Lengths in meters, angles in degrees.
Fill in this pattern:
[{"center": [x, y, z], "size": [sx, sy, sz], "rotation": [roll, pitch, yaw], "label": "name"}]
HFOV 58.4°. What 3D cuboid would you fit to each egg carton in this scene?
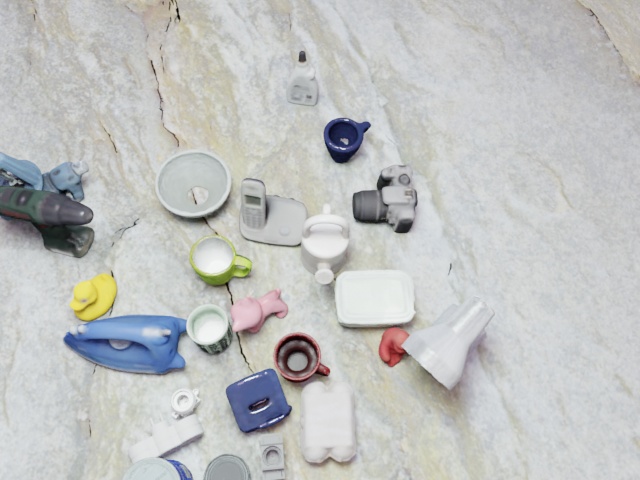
[{"center": [0.014, 0.349, 1.102], "size": [0.107, 0.069, 0.150], "rotation": [-2, 68, -3], "label": "egg carton"}]

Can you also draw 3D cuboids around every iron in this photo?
[{"center": [-0.390, 0.188, 1.108], "size": [0.258, 0.141, 0.118], "rotation": [3, 68, -2], "label": "iron"}]

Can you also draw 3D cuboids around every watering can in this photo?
[{"center": [0.013, 0.004, 1.175], "size": [0.101, 0.194, 0.172], "rotation": [-18, 70, -9], "label": "watering can"}]

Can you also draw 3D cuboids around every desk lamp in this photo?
[{"center": [0.248, 0.192, 1.100], "size": [0.117, 0.213, 0.203], "rotation": [42, 72, 14], "label": "desk lamp"}]

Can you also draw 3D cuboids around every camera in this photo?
[{"center": [0.141, -0.097, 1.273], "size": [0.137, 0.101, 0.143], "rotation": [-1, 68, -3], "label": "camera"}]

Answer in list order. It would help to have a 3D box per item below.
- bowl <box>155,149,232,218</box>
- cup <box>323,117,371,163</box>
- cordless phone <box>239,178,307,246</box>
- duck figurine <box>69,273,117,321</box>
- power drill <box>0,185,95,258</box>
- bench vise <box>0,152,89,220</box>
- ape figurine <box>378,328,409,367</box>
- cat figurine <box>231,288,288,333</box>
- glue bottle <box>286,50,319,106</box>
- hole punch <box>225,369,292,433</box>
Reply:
[{"center": [-0.276, -0.114, 1.273], "size": [0.167, 0.075, 0.167], "rotation": [1, 68, -2], "label": "bowl"}, {"center": [0.062, -0.228, 1.326], "size": [0.118, 0.095, 0.091], "rotation": [-28, 72, -13], "label": "cup"}, {"center": [-0.099, -0.064, 1.202], "size": [0.147, 0.185, 0.094], "rotation": [6, 68, 0], "label": "cordless phone"}, {"center": [-0.467, 0.108, 1.167], "size": [0.077, 0.086, 0.105], "rotation": [31, 70, 10], "label": "duck figurine"}, {"center": [-0.538, -0.040, 1.157], "size": [0.229, 0.208, 0.075], "rotation": [14, 68, 3], "label": "power drill"}, {"center": [-0.603, -0.139, 1.188], "size": [0.208, 0.220, 0.121], "rotation": [-39, 74, -16], "label": "bench vise"}, {"center": [0.157, 0.209, 1.154], "size": [0.078, 0.092, 0.076], "rotation": [-5, 68, -5], "label": "ape figurine"}, {"center": [-0.128, 0.138, 1.155], "size": [0.128, 0.118, 0.067], "rotation": [-32, 72, -14], "label": "cat figurine"}, {"center": [-0.040, -0.382, 1.341], "size": [0.078, 0.173, 0.037], "rotation": [10, 68, 2], "label": "glue bottle"}, {"center": [-0.116, 0.310, 1.100], "size": [0.109, 0.091, 0.101], "rotation": [-22, 70, -11], "label": "hole punch"}]
